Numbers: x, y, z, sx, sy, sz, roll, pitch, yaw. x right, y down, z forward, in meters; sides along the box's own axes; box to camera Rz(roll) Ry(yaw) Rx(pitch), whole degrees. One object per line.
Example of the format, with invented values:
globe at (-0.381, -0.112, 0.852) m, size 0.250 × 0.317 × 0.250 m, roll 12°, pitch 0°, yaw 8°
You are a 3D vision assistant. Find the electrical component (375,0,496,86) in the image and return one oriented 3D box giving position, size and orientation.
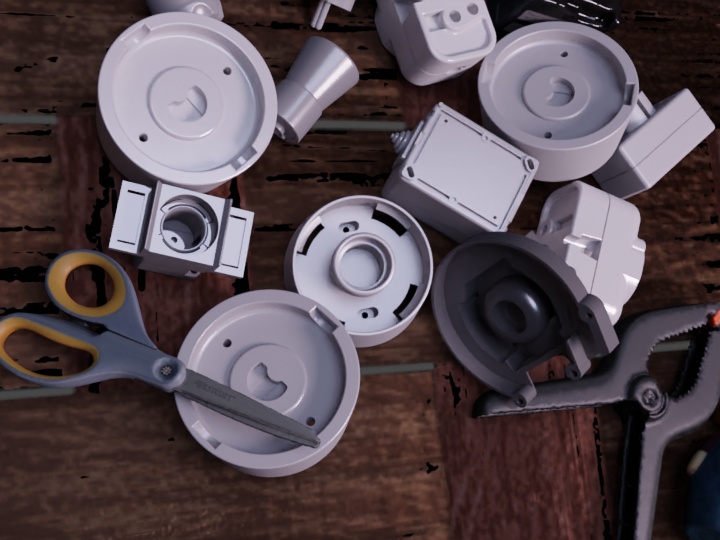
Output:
electrical component at (0.047, -0.180, 0.744) m, size 0.054 × 0.059 × 0.095 m, roll -18°, pitch 86°, yaw -23°

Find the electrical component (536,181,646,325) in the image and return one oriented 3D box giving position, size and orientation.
electrical component at (0.159, -0.006, 0.756) m, size 0.059 × 0.054 × 0.095 m, roll 21°, pitch 73°, yaw -16°

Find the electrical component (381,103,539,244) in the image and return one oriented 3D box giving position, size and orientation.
electrical component at (0.060, -0.064, 0.729) m, size 0.096 × 0.061 × 0.061 m, roll 30°, pitch 73°, yaw -6°

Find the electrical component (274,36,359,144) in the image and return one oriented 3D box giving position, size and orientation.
electrical component at (-0.037, -0.116, 0.710) m, size 0.044 × 0.044 × 0.065 m, roll 40°, pitch 73°, yaw -9°

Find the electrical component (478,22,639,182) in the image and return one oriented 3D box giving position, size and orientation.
electrical component at (0.136, -0.113, 0.755) m, size 0.108 × 0.060 × 0.108 m, roll -2°, pitch 63°, yaw 4°

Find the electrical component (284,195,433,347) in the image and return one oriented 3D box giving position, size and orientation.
electrical component at (0.000, 0.000, 0.701) m, size 0.099 × 0.064 × 0.099 m, roll 1°, pitch 82°, yaw -7°

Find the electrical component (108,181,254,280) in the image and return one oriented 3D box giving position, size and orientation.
electrical component at (-0.110, -0.021, 0.650) m, size 0.081 × 0.064 × 0.042 m, roll 14°, pitch 75°, yaw -18°

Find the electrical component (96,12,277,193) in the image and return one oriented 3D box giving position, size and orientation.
electrical component at (-0.111, -0.097, 0.666) m, size 0.108 × 0.060 × 0.108 m, roll 4°, pitch 78°, yaw -20°

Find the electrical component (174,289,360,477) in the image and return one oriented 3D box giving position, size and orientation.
electrical component at (-0.054, 0.072, 0.649) m, size 0.108 × 0.060 × 0.108 m, roll 0°, pitch 68°, yaw 0°

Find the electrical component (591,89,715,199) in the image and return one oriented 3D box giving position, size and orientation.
electrical component at (0.204, -0.107, 0.797) m, size 0.083 × 0.047 × 0.075 m, roll -39°, pitch 95°, yaw -23°

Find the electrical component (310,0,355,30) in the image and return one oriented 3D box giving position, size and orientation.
electrical component at (-0.017, -0.199, 0.725) m, size 0.047 × 0.065 × 0.076 m, roll 19°, pitch 102°, yaw -18°

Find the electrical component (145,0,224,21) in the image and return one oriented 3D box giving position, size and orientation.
electrical component at (-0.119, -0.180, 0.690) m, size 0.043 × 0.043 × 0.062 m, roll -29°, pitch 90°, yaw -23°
